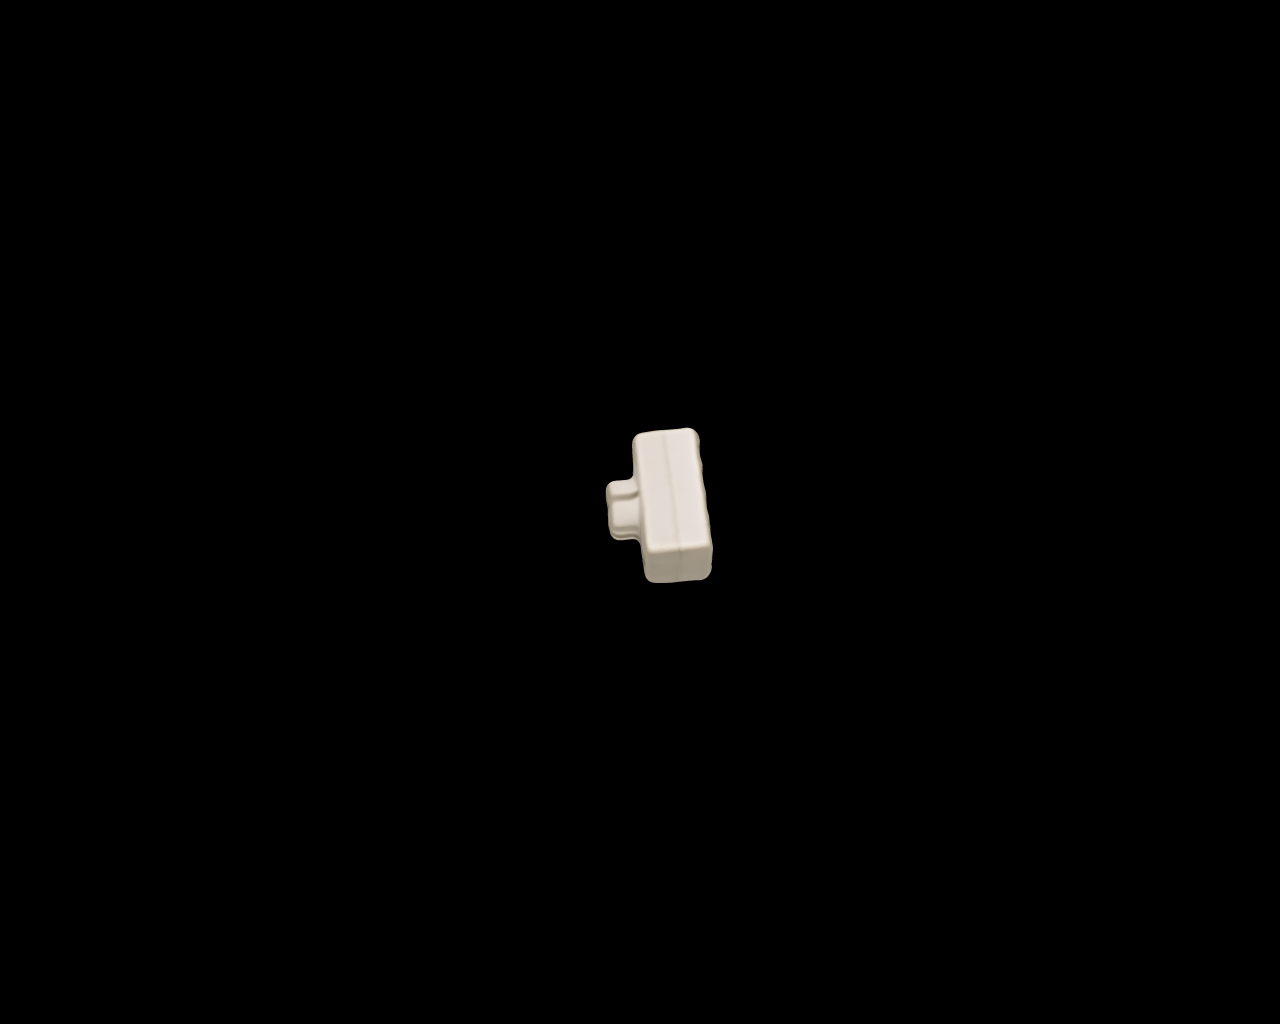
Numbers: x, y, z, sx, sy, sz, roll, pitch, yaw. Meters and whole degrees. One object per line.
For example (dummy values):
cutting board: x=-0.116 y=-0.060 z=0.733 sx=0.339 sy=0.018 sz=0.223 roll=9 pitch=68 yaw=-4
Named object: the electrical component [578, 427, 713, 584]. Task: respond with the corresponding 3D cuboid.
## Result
electrical component: x=0.001 y=-0.003 z=0.650 sx=0.076 sy=0.083 sz=0.047 roll=-4 pitch=-28 yaw=-2
